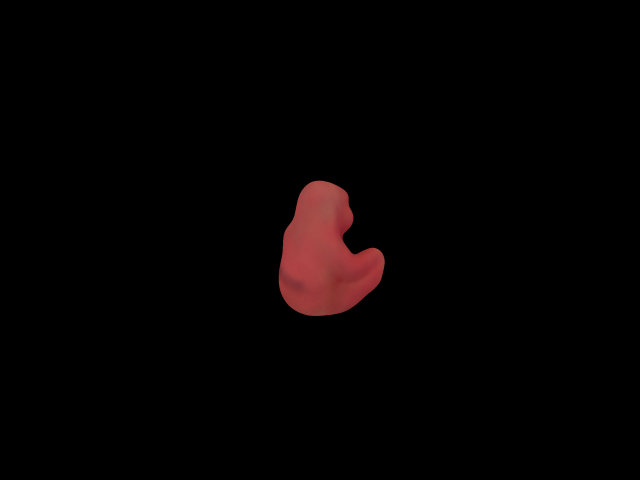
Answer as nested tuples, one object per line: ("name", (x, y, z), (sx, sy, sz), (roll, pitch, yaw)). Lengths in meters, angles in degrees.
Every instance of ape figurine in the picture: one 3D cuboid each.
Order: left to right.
("ape figurine", (0.004, 0.001, 0.400), (0.076, 0.092, 0.077), (-24, 41, -31))
